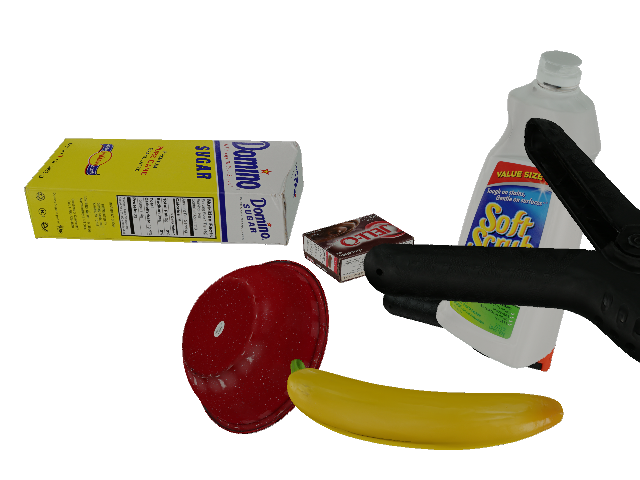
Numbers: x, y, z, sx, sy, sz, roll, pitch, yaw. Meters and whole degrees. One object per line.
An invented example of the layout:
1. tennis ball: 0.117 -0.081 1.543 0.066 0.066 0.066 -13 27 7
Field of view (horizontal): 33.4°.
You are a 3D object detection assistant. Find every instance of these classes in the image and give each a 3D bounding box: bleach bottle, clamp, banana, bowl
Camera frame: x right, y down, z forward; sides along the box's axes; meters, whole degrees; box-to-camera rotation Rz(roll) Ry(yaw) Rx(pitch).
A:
1. bleach bottle: 0.156 -0.027 0.826 0.067 0.251 0.103 -23 42 -37
2. clamp: 0.136 0.017 0.501 0.164 0.036 0.210 -32 49 -33
3. banana: 0.055 0.107 0.700 0.198 0.037 0.069 8 33 24
4. bowl: -0.070 0.084 0.931 0.162 0.162 0.055 0 -21 45
5. clamp: 0.159 0.072 1.036 0.172 0.039 0.120 27 38 31

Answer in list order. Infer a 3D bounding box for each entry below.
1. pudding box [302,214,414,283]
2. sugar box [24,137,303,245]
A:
1. pudding box: 0.047 0.008 1.337 0.113 0.039 0.090 -18 28 -26
2. sugar box: -0.104 -0.037 0.741 0.176 0.048 0.093 -1 28 7
